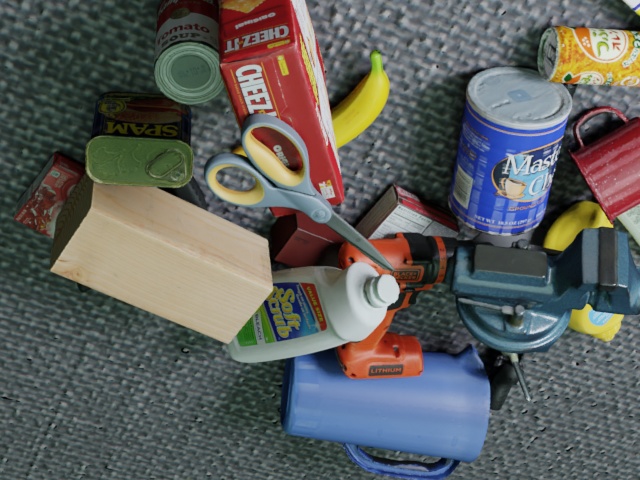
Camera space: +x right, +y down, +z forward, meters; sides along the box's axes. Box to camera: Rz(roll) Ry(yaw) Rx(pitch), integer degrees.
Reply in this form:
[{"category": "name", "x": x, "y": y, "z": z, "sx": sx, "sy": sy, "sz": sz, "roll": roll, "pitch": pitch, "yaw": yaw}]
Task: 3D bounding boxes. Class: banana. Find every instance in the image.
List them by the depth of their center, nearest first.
[{"category": "banana", "x": 0.000, "y": -0.118, "z": 1.081, "sx": 0.198, "sy": 0.037, "sz": 0.069, "roll": -34, "pitch": 119, "yaw": 22}]

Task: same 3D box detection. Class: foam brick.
[{"category": "foam brick", "x": -0.008, "y": 0.001, "z": 1.173, "sx": 0.078, "sy": 0.051, "sz": 0.053, "roll": 23, "pitch": 123, "yaw": -24}]

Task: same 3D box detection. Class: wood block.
[{"category": "wood block", "x": -0.160, "y": 0.014, "z": 1.094, "sx": 0.205, "sy": 0.090, "sz": 0.091, "roll": 25, "pitch": 121, "yaw": -25}]

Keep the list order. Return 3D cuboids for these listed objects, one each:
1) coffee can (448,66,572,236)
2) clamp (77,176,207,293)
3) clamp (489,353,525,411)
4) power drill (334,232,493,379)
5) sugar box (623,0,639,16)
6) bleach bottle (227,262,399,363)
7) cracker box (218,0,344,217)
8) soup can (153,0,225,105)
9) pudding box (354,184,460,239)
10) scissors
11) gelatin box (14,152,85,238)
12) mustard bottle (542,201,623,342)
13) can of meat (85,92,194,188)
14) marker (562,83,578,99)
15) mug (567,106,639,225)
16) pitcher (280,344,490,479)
[{"category": "coffee can", "x": 0.190, "y": -0.089, "z": 1.080, "sx": 0.102, "sy": 0.103, "sz": 0.140, "roll": 0, "pitch": 131, "yaw": -5}, {"category": "clamp", "x": -0.165, "y": -0.007, "z": 1.159, "sx": 0.164, "sy": 0.036, "sz": 0.210, "roll": 12, "pitch": 128, "yaw": -15}, {"category": "clamp", "x": 0.226, "y": 0.162, "z": 1.298, "sx": 0.039, "sy": 0.120, "sz": 0.172, "roll": 24, "pitch": 133, "yaw": 13}, {"category": "power drill", "x": 0.098, "y": 0.072, "z": 1.189, "sx": 0.184, "sy": 0.057, "sz": 0.188, "roll": 1, "pitch": 129, "yaw": -14}, {"category": "sugar box", "x": 0.339, "y": -0.242, "z": 1.002, "sx": 0.176, "sy": 0.048, "sz": 0.093, "roll": 34, "pitch": 119, "yaw": -26}, {"category": "bleach bottle", "x": -0.010, "y": 0.066, "z": 1.120, "sx": 0.067, "sy": 0.102, "sz": 0.251, "roll": 3, "pitch": 166, "yaw": -37}, {"category": "cracker box", "x": -0.039, "y": -0.150, "z": 0.931, "sx": 0.072, "sy": 0.213, "sz": 0.164, "roll": -14, "pitch": 131, "yaw": 6}, {"category": "soup can", "x": -0.117, "y": -0.178, "z": 0.973, "sx": 0.068, "sy": 0.102, "sz": 0.068, "roll": -3, "pitch": 131, "yaw": -3}, {"category": "pudding box", "x": 0.086, "y": 0.000, "z": 1.190, "sx": 0.090, "sy": 0.039, "sz": 0.114, "roll": 25, "pitch": 122, "yaw": -25}, {"category": "scissors", "x": -0.021, "y": -0.023, "z": 0.890, "sx": 0.096, "sy": 0.016, "sz": 0.201, "roll": -21, "pitch": 129, "yaw": 17}, {"category": "gelatin box", "x": -0.268, "y": -0.041, "z": 1.124, "sx": 0.073, "sy": 0.030, "sz": 0.089, "roll": 29, "pitch": 123, "yaw": -27}, {"category": "mustard bottle", "x": 0.311, "y": 0.052, "z": 1.226, "sx": 0.058, "sy": 0.096, "sz": 0.191, "roll": 16, "pitch": 147, "yaw": 41}, {"category": "can of meat", "x": -0.175, "y": -0.100, "z": 1.047, "sx": 0.102, "sy": 0.084, "sz": 0.057, "roll": 2, "pitch": 130, "yaw": -8}, {"category": "marker", "x": 0.246, "y": -0.119, "z": 1.115, "sx": 0.020, "sy": 0.020, "sz": 0.121, "roll": 1, "pitch": 131, "yaw": -7}, {"category": "mug", "x": 0.311, "y": -0.086, "z": 1.114, "sx": 0.081, "sy": 0.093, "sz": 0.117, "roll": -31, "pitch": 92, "yaw": 13}, {"category": "pitcher", "x": 0.076, "y": 0.204, "z": 1.304, "sx": 0.242, "sy": 0.149, "sz": 0.145, "roll": 6, "pitch": 157, "yaw": -6}]
